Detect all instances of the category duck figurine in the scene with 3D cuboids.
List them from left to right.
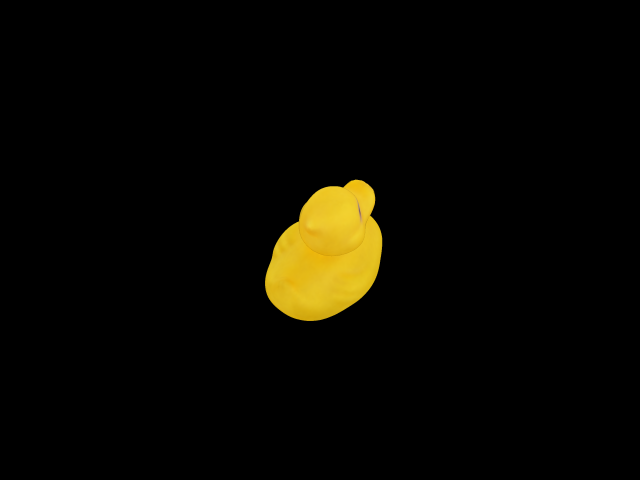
[{"bbox_3d":[0.004,0.001,0.400,0.077,0.086,0.105,36,66,19],"label":"duck figurine"}]
